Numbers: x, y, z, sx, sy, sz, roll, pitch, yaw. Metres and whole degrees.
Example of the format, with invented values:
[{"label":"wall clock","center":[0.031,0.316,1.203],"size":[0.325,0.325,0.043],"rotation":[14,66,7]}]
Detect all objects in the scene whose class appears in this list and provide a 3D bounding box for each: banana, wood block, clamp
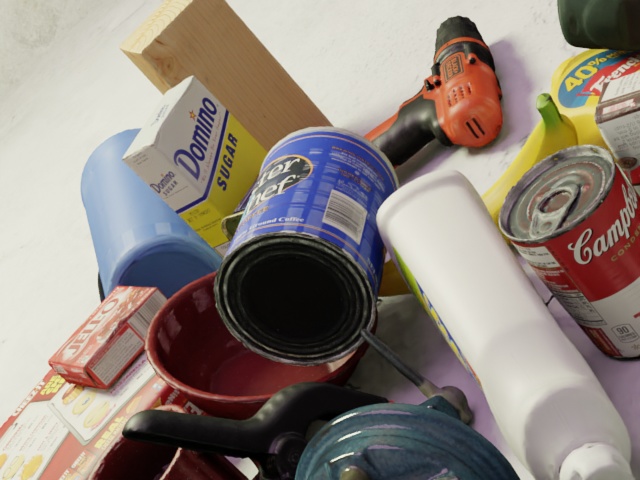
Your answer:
[{"label":"banana","center":[0.110,-0.022,0.712],"size":[0.198,0.069,0.037],"rotation":[-51,30,35]},{"label":"wood block","center":[-0.078,-0.132,0.998],"size":[0.091,0.206,0.090],"rotation":[-46,25,-7]},{"label":"clamp","center":[-0.031,0.125,0.629],"size":[0.171,0.120,0.039],"rotation":[-30,4,-35]}]

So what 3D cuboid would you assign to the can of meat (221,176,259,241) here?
[{"label":"can of meat","center":[-0.016,-0.013,0.849],"size":[0.058,0.102,0.083],"rotation":[-15,35,47]}]

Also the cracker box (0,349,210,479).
[{"label":"cracker box","center":[-0.176,0.158,0.848],"size":[0.164,0.072,0.214],"rotation":[-51,26,-21]}]

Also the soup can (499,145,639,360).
[{"label":"soup can","center":[0.152,0.008,0.574],"size":[0.069,0.102,0.068],"rotation":[-33,27,19]}]

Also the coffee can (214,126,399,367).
[{"label":"coffee can","center":[-0.005,0.001,0.713],"size":[0.103,0.102,0.140],"rotation":[-29,23,26]}]

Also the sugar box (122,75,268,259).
[{"label":"sugar box","center":[-0.073,-0.042,0.885],"size":[0.048,0.176,0.093],"rotation":[-22,32,38]}]

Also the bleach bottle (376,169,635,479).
[{"label":"bleach bottle","center":[0.101,0.053,0.577],"size":[0.068,0.102,0.251],"rotation":[-30,26,3]}]

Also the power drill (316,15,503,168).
[{"label":"power drill","center":[0.068,-0.109,0.925],"size":[0.188,0.057,0.184],"rotation":[-32,28,22]}]

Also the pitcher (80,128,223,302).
[{"label":"pitcher","center":[-0.160,0.004,1.015],"size":[0.145,0.149,0.243],"rotation":[-19,29,-5]}]

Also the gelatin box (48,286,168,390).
[{"label":"gelatin box","center":[-0.166,0.076,0.846],"size":[0.089,0.030,0.073],"rotation":[-49,25,-26]}]

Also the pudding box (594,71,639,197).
[{"label":"pudding box","center":[0.210,-0.044,0.561],"size":[0.090,0.113,0.039],"rotation":[-17,34,42]}]

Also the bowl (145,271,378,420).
[{"label":"bowl","center":[-0.038,0.079,0.745],"size":[0.162,0.055,0.162],"rotation":[-6,32,3]}]

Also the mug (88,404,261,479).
[{"label":"mug","center":[-0.086,0.163,0.699],"size":[0.117,0.081,0.093],"rotation":[-35,26,16]}]

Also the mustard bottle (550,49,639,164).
[{"label":"mustard bottle","center":[0.205,-0.089,0.697],"size":[0.096,0.058,0.192],"rotation":[-31,24,-5]}]
